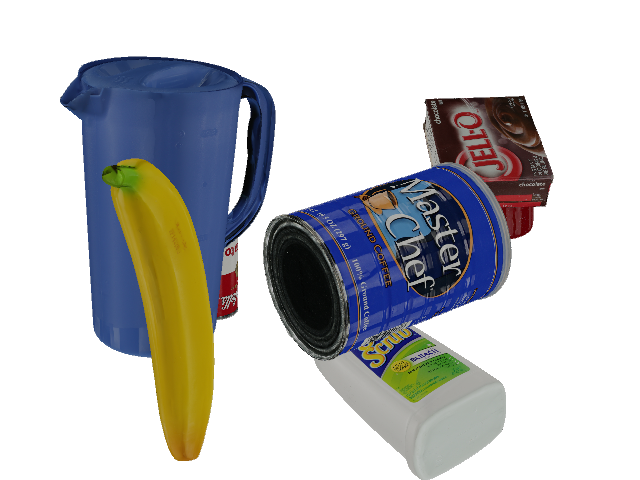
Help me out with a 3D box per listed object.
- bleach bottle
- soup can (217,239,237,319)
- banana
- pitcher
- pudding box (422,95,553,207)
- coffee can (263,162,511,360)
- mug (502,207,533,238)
[{"bbox_3d":[0.041,0.104,0.930,0.102,0.068,0.251,-23,35,-29],"label":"bleach bottle"},{"bbox_3d":[-0.126,0.030,1.187,0.068,0.102,0.068,2,18,-1],"label":"soup can"},{"bbox_3d":[-0.088,0.030,0.593,0.037,0.198,0.069,3,34,20],"label":"banana"},{"bbox_3d":[-0.128,-0.030,0.910,0.149,0.243,0.145,8,21,9],"label":"pitcher"},{"bbox_3d":[0.139,-0.076,0.907,0.090,0.039,0.113,-2,43,-5],"label":"pudding box"},{"bbox_3d":[0.046,0.012,0.740,0.140,0.103,0.103,-19,9,-28],"label":"coffee can"},{"bbox_3d":[0.209,-0.055,1.220,0.117,0.081,0.093,-22,27,-35],"label":"mug"}]
